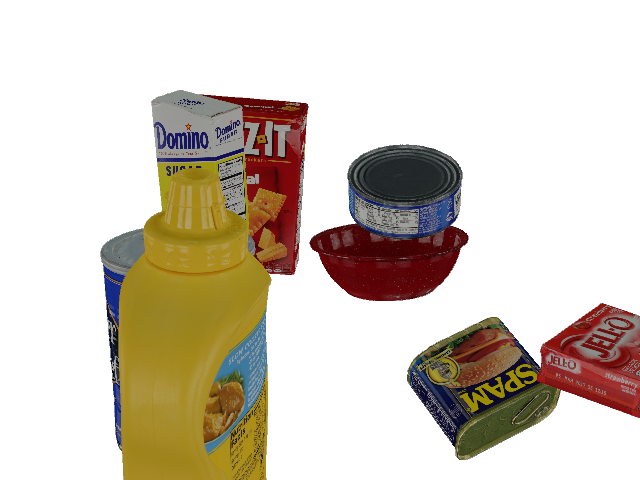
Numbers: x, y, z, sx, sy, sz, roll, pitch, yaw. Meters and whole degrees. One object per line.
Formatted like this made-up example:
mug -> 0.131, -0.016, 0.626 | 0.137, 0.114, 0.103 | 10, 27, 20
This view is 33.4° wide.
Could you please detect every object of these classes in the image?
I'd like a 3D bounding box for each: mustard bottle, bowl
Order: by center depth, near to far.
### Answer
mustard bottle -> -0.051, 0.062, 0.446 | 0.058, 0.192, 0.096 | 9, 25, 14
bowl -> 0.071, 0.023, 1.087 | 0.162, 0.055, 0.162 | -3, 13, 1

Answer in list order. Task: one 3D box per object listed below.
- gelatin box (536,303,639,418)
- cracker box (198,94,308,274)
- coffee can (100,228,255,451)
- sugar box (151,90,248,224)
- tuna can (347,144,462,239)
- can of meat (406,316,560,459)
gelatin box -> 0.194, 0.076, 0.691 | 0.073, 0.030, 0.089 | 19, 27, 36
cracker box -> -0.105, -0.068, 1.338 | 0.164, 0.214, 0.072 | 5, 22, 2
coffee can -> -0.094, 0.069, 0.732 | 0.103, 0.140, 0.103 | -1, 17, 0
sugar box -> -0.114, -0.049, 1.029 | 0.093, 0.176, 0.048 | 19, 34, 41
tuna can -> 0.064, -0.037, 0.804 | 0.086, 0.034, 0.086 | -2, 34, 1
can of meat -> 0.135, 0.122, 0.898 | 0.102, 0.057, 0.084 | -23, 52, -18
